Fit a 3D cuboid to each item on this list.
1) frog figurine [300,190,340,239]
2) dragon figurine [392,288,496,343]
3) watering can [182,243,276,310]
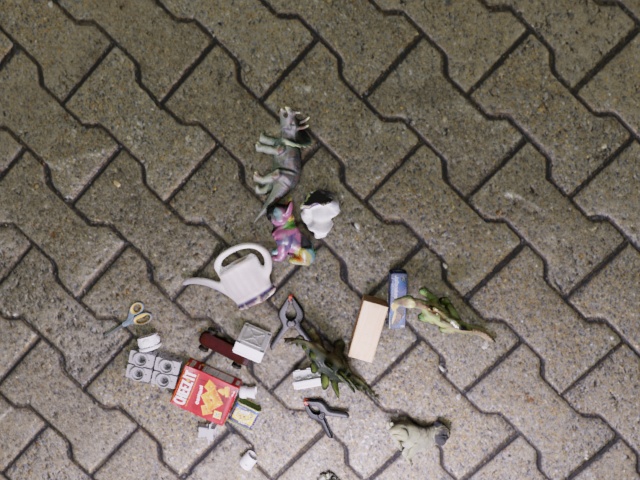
[{"bbox_3d":[0.005,-0.090,1.782,0.137,0.125,0.156,-22,133,-3],"label":"frog figurine"},{"bbox_3d":[0.434,0.272,1.721,0.410,0.243,0.122,24,95,2],"label":"dragon figurine"},{"bbox_3d":[-0.304,0.147,1.816,0.345,0.105,0.223,-28,96,16],"label":"watering can"}]
